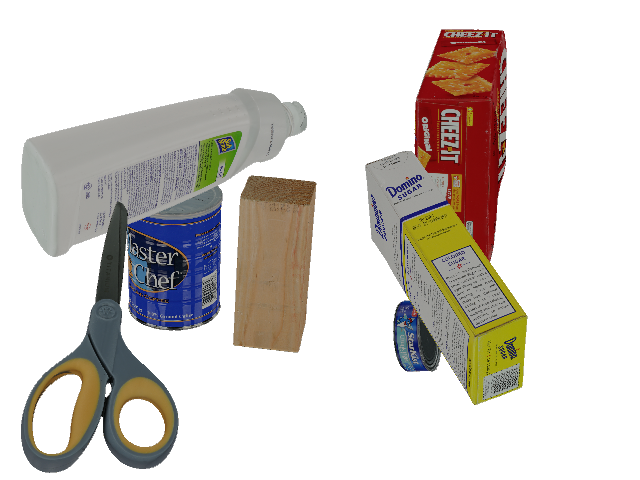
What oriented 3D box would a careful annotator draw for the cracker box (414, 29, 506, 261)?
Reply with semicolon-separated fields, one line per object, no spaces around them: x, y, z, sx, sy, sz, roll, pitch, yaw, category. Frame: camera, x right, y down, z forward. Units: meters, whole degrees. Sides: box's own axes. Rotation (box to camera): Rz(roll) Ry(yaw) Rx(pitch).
0.134;-0.089;0.990;0.072;0.164;0.213;3;27;12;cracker box

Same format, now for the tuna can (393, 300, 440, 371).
0.115;0.112;1.259;0.034;0.086;0.086;-5;-2;23;tuna can

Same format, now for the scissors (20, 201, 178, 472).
-0.115;0.059;0.651;0.096;0.201;0.016;20;-43;-1;scissors

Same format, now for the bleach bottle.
-0.123;-0.070;0.907;0.250;0.068;0.103;-20;-33;-30;bleach bottle

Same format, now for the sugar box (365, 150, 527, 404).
0.089;0.024;0.780;0.048;0.176;0.093;-19;-39;-9;sugar box

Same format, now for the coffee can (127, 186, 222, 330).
-0.159;0.012;1.159;0.103;0.140;0.103;3;27;-2;coffee can

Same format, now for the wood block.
-0.060;0.030;1.387;0.090;0.206;0.090;6;23;2;wood block
